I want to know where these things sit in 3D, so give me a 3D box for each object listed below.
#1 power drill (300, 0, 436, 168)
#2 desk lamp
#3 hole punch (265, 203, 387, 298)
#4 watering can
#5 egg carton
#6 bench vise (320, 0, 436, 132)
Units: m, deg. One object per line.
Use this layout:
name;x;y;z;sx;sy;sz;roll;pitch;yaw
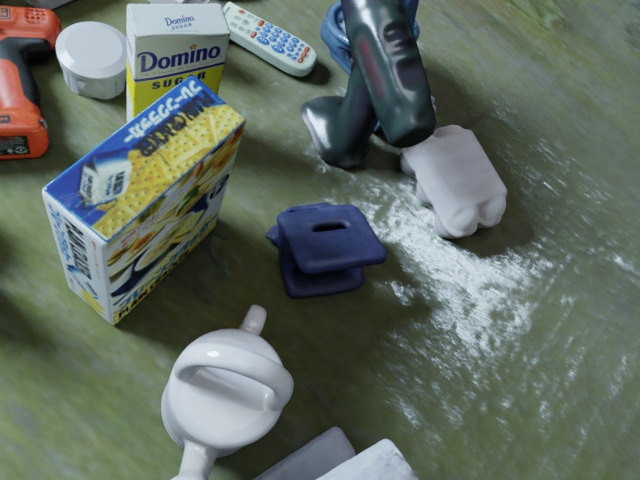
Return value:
power drill;0.046;-0.190;0.672;0.076;0.208;0.229;-17;73;-24
desk lamp;-0.014;0.229;0.458;0.204;0.213;0.118;-27;77;-27
hole punch;0.006;0.002;0.638;0.109;0.091;0.101;-8;69;-21
watering can;-0.080;0.136;0.489;0.101;0.194;0.173;3;66;-17
egg carton;0.172;-0.076;0.742;0.107;0.069;0.150;-20;74;-25
bench vise;0.098;-0.256;0.713;0.207;0.219;0.122;45;61;5
